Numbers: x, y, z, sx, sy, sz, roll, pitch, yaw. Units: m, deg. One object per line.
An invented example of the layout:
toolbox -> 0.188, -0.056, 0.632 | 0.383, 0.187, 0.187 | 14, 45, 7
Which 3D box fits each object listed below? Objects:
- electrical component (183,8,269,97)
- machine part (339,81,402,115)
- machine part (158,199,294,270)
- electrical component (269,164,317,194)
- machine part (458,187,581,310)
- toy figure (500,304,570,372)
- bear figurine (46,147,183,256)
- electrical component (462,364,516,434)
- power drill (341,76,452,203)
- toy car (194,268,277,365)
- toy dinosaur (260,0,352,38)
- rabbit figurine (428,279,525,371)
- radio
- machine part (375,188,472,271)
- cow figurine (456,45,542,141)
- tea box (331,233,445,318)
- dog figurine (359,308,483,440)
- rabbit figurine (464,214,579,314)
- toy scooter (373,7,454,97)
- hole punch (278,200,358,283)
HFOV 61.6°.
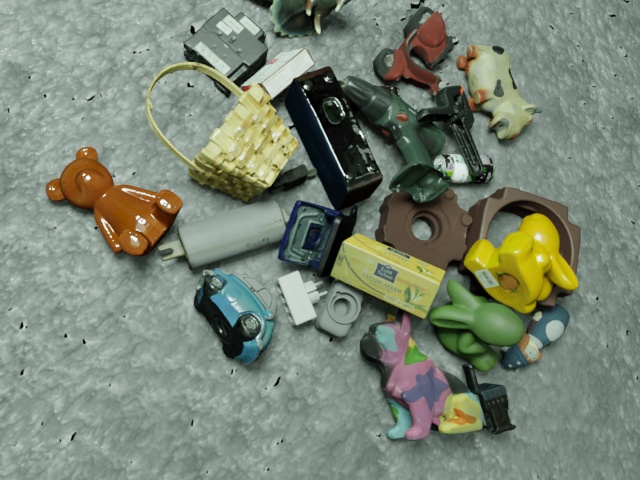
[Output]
electrical component -> -0.161, -0.344, 0.969 | 0.115, 0.058, 0.134 | 44, 73, -3
machine part -> 0.088, -0.271, 1.020 | 0.139, 0.039, 0.084 | -1, 73, -11
machine part -> -0.145, -0.010, 0.892 | 0.243, 0.079, 0.079 | -17, 83, -16
electrical component -> -0.045, -0.110, 0.942 | 0.094, 0.063, 0.021 | -25, 85, -17
machine part -> 0.368, 0.018, 0.997 | 0.201, 0.087, 0.201 | 16, 77, -8
toy figure -> 0.393, 0.180, 0.984 | 0.154, 0.057, 0.064 | -41, 75, -16
bear figurine -> -0.325, -0.066, 0.840 | 0.196, 0.132, 0.120 | 42, 70, -8
electrical component -> 0.286, 0.270, 0.933 | 0.048, 0.075, 0.119 | -11, 78, -15
power drill -> 0.138, -0.172, 0.936 | 0.232, 0.086, 0.207 | 20, 39, -34
toy car -> -0.125, 0.112, 0.867 | 0.103, 0.109, 0.162 | -28, 73, -38
toy dinosaur -> -0.116, -0.515, 0.991 | 0.405, 0.131, 0.192 | 29, 73, 1
rabbit figurine -> 0.269, 0.133, 0.906 | 0.159, 0.170, 0.121 | 35, 73, -5
radio -> 0.021, -0.175, 0.935 | 0.073, 0.131, 0.229 | -25, 85, -14
machine part -> 0.188, -0.020, 0.980 | 0.179, 0.056, 0.179 | 2, 79, -11
cow figurine -> 0.354, -0.289, 1.063 | 0.127, 0.085, 0.195 | -8, 79, -8
tea box -> 0.115, 0.055, 0.893 | 0.170, 0.098, 0.068 | 23, 106, 12
dog figurine -> 0.166, 0.216, 0.901 | 0.192, 0.108, 0.219 | -4, 77, -13
rabbit figurine -> 0.353, 0.028, 0.892 | 0.162, 0.122, 0.173 | 45, 55, -3
toy scooter -> 0.201, -0.355, 1.044 | 0.135, 0.075, 0.184 | 40, 76, -2
hole punch -> -0.002, -0.003, 0.901 | 0.092, 0.115, 0.142 | 18, 95, 19
